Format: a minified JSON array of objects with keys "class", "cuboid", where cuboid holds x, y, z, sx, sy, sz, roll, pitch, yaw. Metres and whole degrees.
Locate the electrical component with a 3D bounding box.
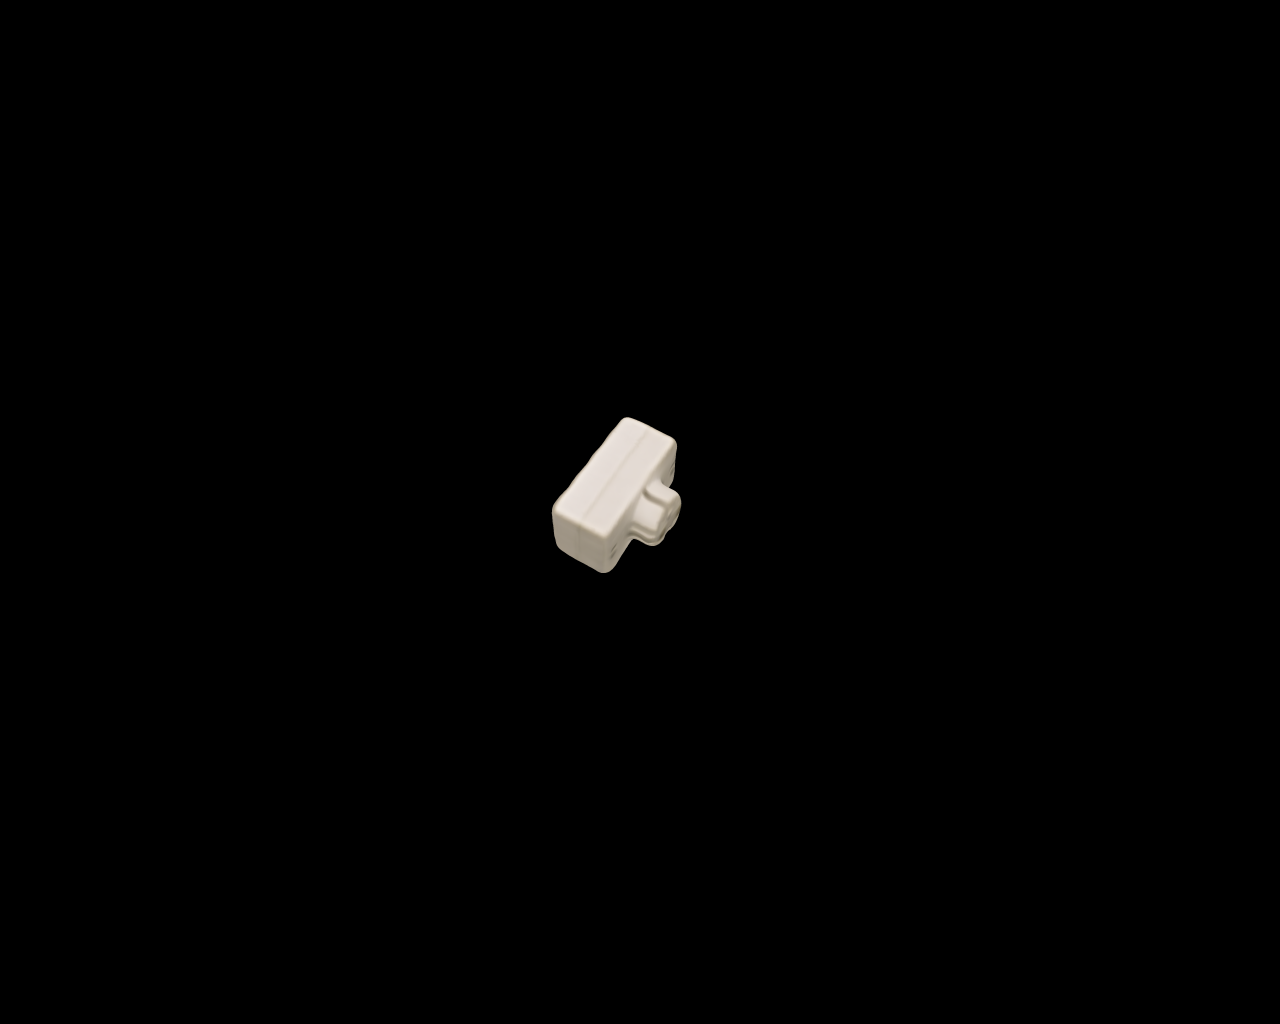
[{"class":"electrical component","cuboid":[0.001,-0.003,0.650,0.076,0.083,0.047,28,-28,16]}]
